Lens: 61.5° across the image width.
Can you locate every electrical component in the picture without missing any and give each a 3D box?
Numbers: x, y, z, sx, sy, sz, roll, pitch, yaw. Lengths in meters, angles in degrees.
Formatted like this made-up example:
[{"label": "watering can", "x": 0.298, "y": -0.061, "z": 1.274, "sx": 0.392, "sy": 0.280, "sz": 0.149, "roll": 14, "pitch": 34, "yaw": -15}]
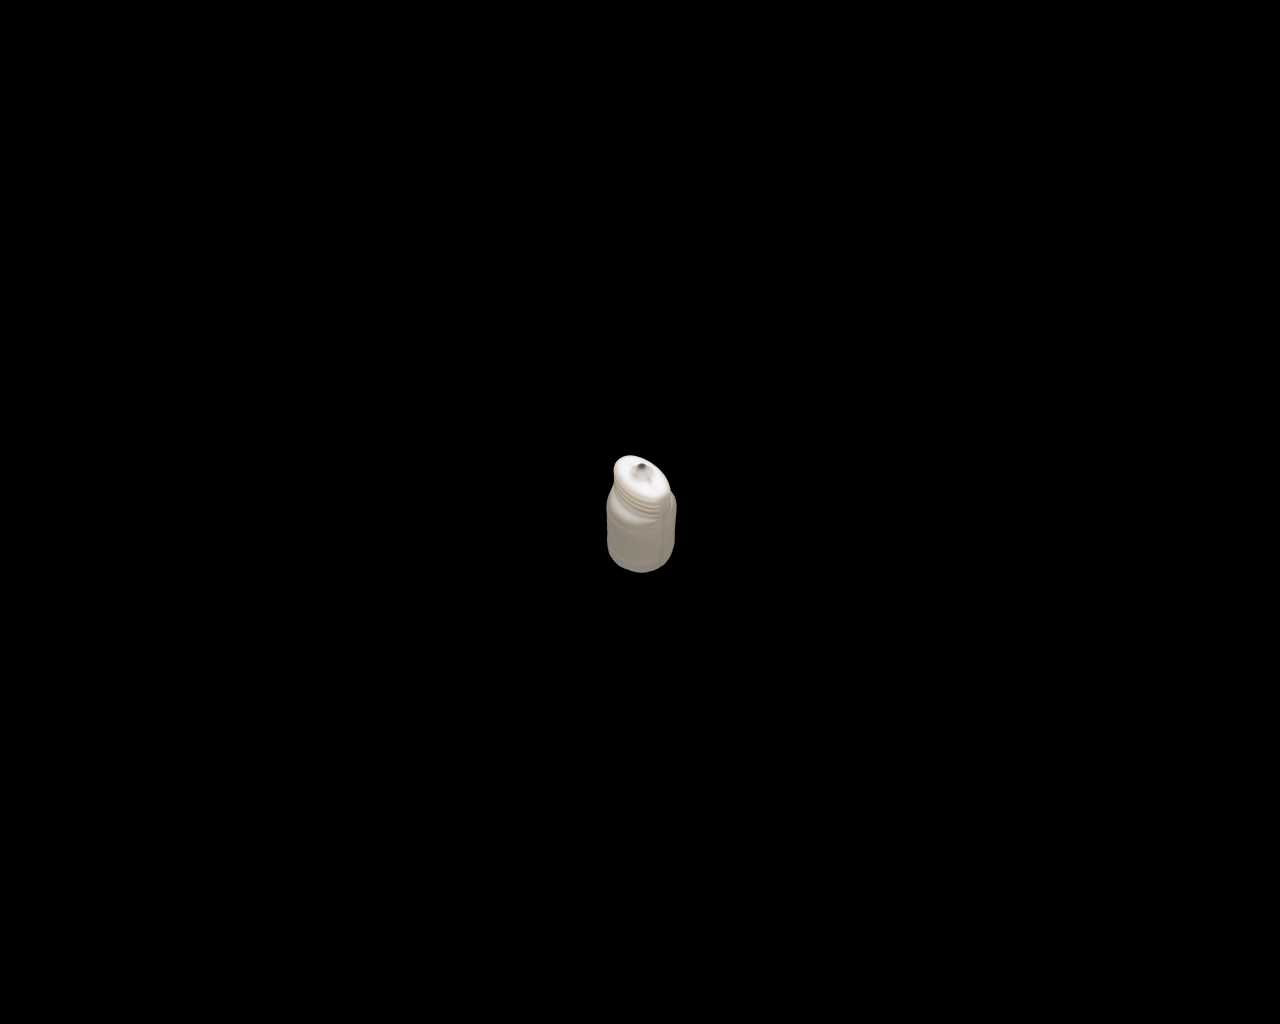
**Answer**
[{"label": "electrical component", "x": 0.001, "y": -0.003, "z": 0.650, "sx": 0.043, "sy": 0.043, "sz": 0.080, "roll": 0, "pitch": -39, "yaw": 0}]
